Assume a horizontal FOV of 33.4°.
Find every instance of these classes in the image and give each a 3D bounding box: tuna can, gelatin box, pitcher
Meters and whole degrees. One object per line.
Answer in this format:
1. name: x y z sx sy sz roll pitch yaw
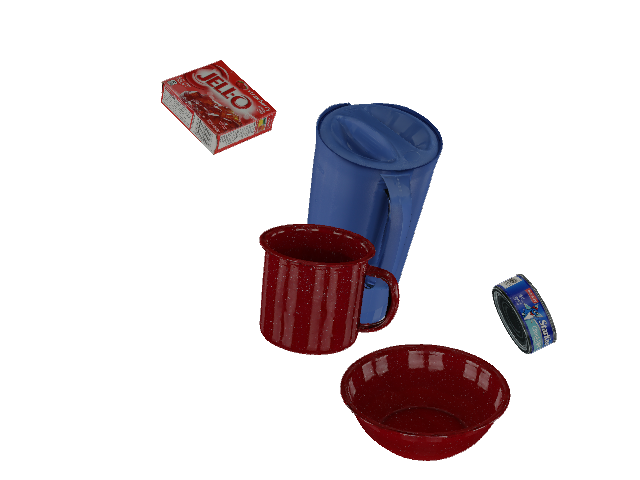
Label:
1. tuna can: 0.225 0.082 1.187 0.033 0.086 0.086 -26 3 -6
2. gelatin box: -0.099 -0.130 1.026 0.073 0.030 0.089 -27 60 -34
3. pitcher: 0.048 -0.016 1.167 0.145 0.243 0.149 26 41 20

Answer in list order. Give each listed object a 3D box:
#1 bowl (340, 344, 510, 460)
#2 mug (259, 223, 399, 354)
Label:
1. bowl: 0.100 0.163 1.028 0.162 0.055 0.162 -1 25 0
2. mug: 0.006 0.042 0.859 0.117 0.081 0.093 9 20 9
